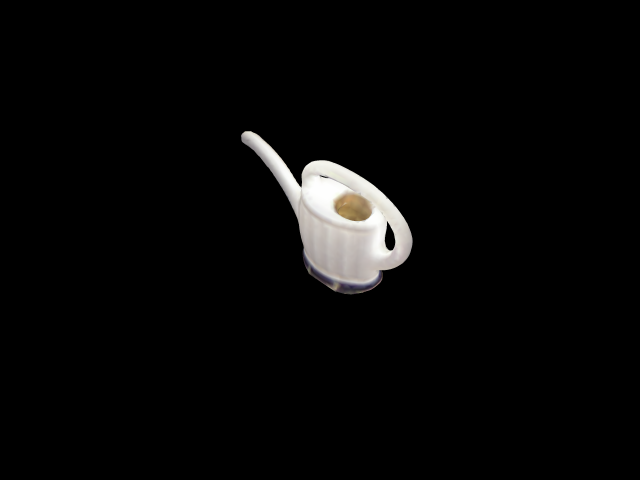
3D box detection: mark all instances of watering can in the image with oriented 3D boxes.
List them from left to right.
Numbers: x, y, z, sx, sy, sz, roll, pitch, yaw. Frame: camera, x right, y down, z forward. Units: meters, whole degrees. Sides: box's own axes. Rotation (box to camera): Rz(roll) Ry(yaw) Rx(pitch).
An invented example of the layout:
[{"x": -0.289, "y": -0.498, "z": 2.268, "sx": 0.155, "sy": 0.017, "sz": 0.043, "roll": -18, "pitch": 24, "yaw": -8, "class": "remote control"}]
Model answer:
[{"x": 0.003, "y": -0.043, "z": 0.850, "sx": 0.351, "sy": 0.219, "sz": 0.105, "roll": 32, "pitch": 51, "yaw": 31, "class": "watering can"}]
